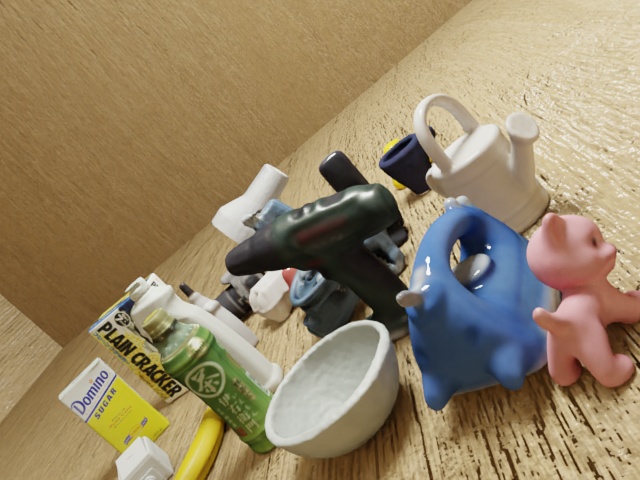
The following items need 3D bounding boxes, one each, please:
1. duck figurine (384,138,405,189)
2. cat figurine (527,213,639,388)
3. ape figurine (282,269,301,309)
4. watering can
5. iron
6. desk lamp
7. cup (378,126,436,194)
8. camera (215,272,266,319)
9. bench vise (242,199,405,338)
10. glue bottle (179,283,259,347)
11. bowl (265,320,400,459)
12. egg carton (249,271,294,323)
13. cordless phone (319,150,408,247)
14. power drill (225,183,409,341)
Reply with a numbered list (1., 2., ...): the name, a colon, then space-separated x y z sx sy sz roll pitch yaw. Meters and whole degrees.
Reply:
1. duck figurine: 0.169 -0.166 1.155 0.105 0.086 0.077 -46 16 -13
2. cat figurine: 0.200 0.034 0.458 0.067 0.118 0.128 -23 24 50
3. ape figurine: -0.026 0.076 0.961 0.077 0.092 0.076 -33 18 31
4. watering can: 0.192 -0.101 0.703 0.172 0.194 0.101 -31 19 36
5. iron: 0.146 0.030 0.558 0.118 0.141 0.258 -30 19 38
6. desk lamp: -0.086 -0.038 1.192 0.203 0.214 0.118 -42 15 2
7. cup: 0.178 -0.140 1.040 0.118 0.095 0.091 -41 15 5
8. camera: -0.175 0.109 1.230 0.137 0.101 0.143 -43 15 -3
9. bench vise: 0.001 0.005 0.841 0.208 0.220 0.121 -51 18 -30
10. glue bottle: -0.192 0.140 1.044 0.078 0.173 0.037 -26 22 46
11. bowl: 0.025 0.169 0.607 0.167 0.075 0.167 -39 15 13
12. egg carton: -0.064 0.085 1.077 0.150 0.069 0.107 -48 16 -19
13. cordless phone: 0.041 -0.044 0.942 0.147 0.185 0.094 -43 15 -2
14. power drill: 0.022 0.041 0.711 0.229 0.208 0.075 -35 17 24
